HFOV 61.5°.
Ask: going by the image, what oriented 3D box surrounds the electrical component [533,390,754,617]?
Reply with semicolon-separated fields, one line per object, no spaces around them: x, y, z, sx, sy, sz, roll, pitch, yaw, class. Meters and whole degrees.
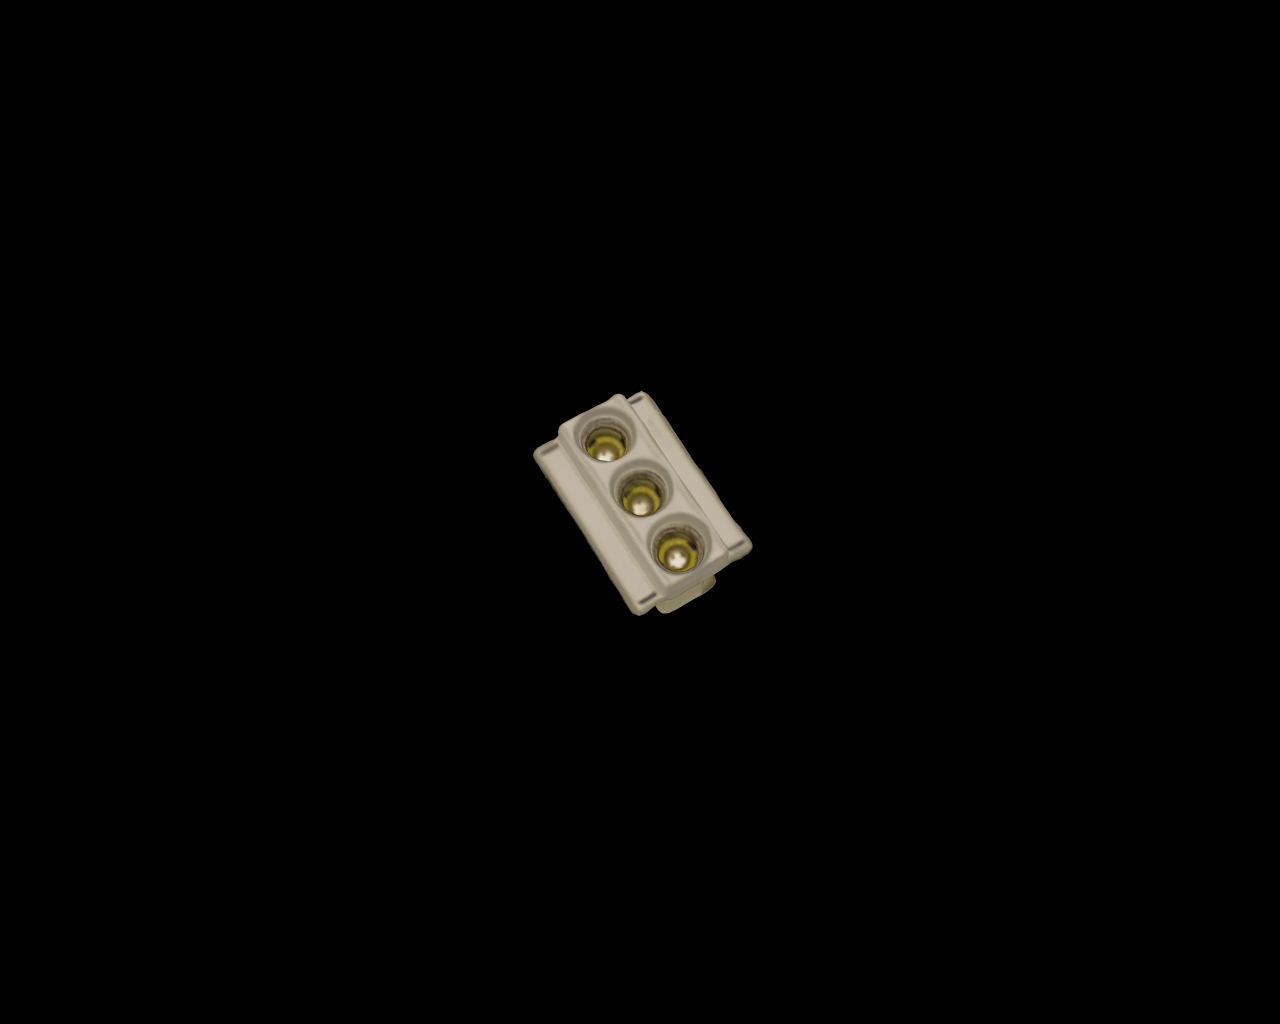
0.001;-0.003;0.650;0.079;0.121;0.063;-30;-19;-12;electrical component
